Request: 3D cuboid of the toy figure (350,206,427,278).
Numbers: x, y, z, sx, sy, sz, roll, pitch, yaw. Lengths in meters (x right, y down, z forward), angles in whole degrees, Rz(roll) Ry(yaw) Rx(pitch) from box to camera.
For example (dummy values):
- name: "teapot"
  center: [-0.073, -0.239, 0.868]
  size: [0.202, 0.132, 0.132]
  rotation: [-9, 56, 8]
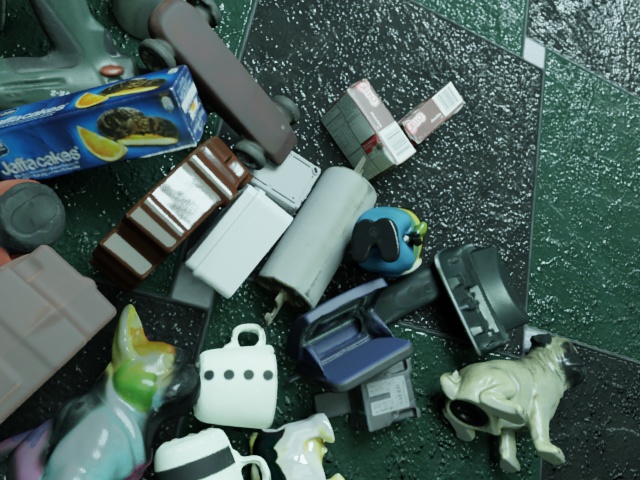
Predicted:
- name: "toy figure"
  center: [0.084, -0.001, 0.629]
  size: [0.082, 0.180, 0.089]
  rotation: [26, 93, 17]

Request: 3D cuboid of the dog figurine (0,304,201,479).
- name: "dog figurine"
  center: [-0.215, 0.169, 0.486]
  size: [0.192, 0.108, 0.219]
  rotation: [4, 55, 7]

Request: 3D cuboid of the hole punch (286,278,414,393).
- name: "hole punch"
  center: [0.024, 0.102, 0.602]
  size: [0.142, 0.116, 0.092]
  rotation: [-26, 95, -25]

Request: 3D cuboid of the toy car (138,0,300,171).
- name: "toy car"
  center: [-0.100, -0.160, 0.568]
  size: [0.202, 0.053, 0.089]
  rotation: [46, 62, -34]

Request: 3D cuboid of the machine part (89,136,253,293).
- name: "machine part"
  center: [-0.146, -0.022, 0.531]
  size: [0.056, 0.179, 0.179]
  rotation: [46, 64, -11]

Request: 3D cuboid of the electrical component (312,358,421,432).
- name: "electrical component"
  center: [0.054, 0.184, 0.635]
  size: [0.119, 0.048, 0.075]
  rotation: [-1, 77, -26]

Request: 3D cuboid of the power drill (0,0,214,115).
- name: "power drill"
  center: [-0.223, -0.216, 0.549]
  size: [0.232, 0.207, 0.086]
  rotation: [-11, 40, -18]

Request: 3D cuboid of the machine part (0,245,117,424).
- name: "machine part"
  center: [-0.269, 0.101, 0.424]
  size: [0.087, 0.201, 0.201]
  rotation: [47, 64, -9]

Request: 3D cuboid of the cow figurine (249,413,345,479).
- name: "cow figurine"
  center: [-0.016, 0.275, 0.567]
  size: [0.098, 0.068, 0.167]
  rotation: [-13, 79, -10]

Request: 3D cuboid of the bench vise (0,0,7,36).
- name: "bench vise"
  center: [-0.407, -0.314, 0.488]
  size: [0.223, 0.129, 0.240]
  rotation: [47, 30, 1]

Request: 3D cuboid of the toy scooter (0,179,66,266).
- name: "toy scooter"
  center: [-0.324, 0.014, 0.479]
  size: [0.075, 0.135, 0.184]
  rotation: [61, 42, -27]

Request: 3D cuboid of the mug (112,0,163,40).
- name: "mug"
  center: [-0.184, -0.298, 0.615]
  size: [0.081, 0.107, 0.109]
  rotation: [32, 69, -16]

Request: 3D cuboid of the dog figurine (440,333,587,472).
- name: "dog figurine"
  center: [0.254, 0.177, 0.709]
  size: [0.172, 0.121, 0.190]
  rotation: [46, 50, -11]

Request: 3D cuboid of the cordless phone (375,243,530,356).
- name: "cordless phone"
  center: [0.160, 0.094, 0.698]
  size: [0.184, 0.089, 0.146]
  rotation: [-23, 87, -16]

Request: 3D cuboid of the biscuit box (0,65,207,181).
- name: "biscuit box"
  center: [-0.215, -0.106, 0.509]
  size: [0.203, 0.059, 0.063]
  rotation: [-12, 38, 8]

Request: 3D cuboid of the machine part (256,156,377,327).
- name: "machine part"
  center: [-0.001, -0.002, 0.640]
  size: [0.079, 0.079, 0.243]
  rotation: [36, 66, -12]
